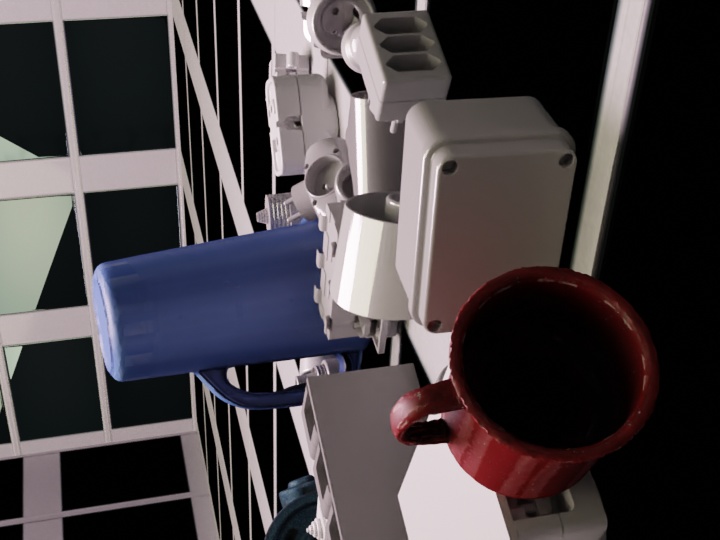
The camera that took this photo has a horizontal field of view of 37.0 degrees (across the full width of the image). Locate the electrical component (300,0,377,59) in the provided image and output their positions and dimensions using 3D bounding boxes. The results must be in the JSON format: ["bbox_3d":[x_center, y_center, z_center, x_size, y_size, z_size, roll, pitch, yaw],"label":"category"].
[{"bbox_3d":[-0.018,-0.207,0.872,0.057,0.058,0.078,-116,23,-62],"label":"electrical component"}]

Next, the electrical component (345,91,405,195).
[{"bbox_3d":[0.011,-0.100,0.826,0.079,0.043,0.077,-129,35,-67],"label":"electrical component"}]

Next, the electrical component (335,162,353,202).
[{"bbox_3d":[-0.003,-0.067,0.912,0.046,0.040,0.040,110,151,-74],"label":"electrical component"}]

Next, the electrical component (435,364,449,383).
[{"bbox_3d":[0.068,0.074,0.666,0.062,0.043,0.043,107,154,-58],"label":"electrical component"}]

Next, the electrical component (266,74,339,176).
[{"bbox_3d":[-0.056,-0.142,1.057,0.054,0.059,0.095,-175,79,-77],"label":"electrical component"}]

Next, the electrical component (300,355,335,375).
[{"bbox_3d":[-0.047,0.084,1.157,0.045,0.045,0.055,118,144,-67],"label":"electrical component"}]

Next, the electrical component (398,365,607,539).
[{"bbox_3d":[0.077,0.136,0.618,0.186,0.060,0.105,103,157,-54],"label":"electrical component"}]

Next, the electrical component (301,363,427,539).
[{"bbox_3d":[0.013,0.157,0.838,0.061,0.089,0.150,103,157,-54],"label":"electrical component"}]

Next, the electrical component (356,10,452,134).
[{"bbox_3d":[0.026,-0.127,0.740,0.076,0.047,0.065,103,157,-54],"label":"electrical component"}]

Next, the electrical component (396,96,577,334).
[{"bbox_3d":[0.064,-0.027,0.562,0.057,0.078,0.113,-110,18,-54],"label":"electrical component"}]

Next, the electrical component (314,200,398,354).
[{"bbox_3d":[0.000,0.000,0.877,0.078,0.063,0.121,-110,19,-45],"label":"electrical component"}]

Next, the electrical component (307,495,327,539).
[{"bbox_3d":[0.002,0.201,0.891,0.061,0.096,0.061,-108,18,-46],"label":"electrical component"}]

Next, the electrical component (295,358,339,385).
[{"bbox_3d":[-0.033,0.110,1.071,0.048,0.062,0.048,174,90,-77],"label":"electrical component"}]

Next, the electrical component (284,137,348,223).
[{"bbox_3d":[-0.036,-0.069,0.979,0.044,0.079,0.077,32,-142,-53],"label":"electrical component"}]

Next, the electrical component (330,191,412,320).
[{"bbox_3d":[0.033,-0.013,0.658,0.099,0.099,0.064,-130,42,-67],"label":"electrical component"}]

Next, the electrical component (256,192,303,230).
[{"bbox_3d":[-0.063,-0.057,1.080,0.043,0.081,0.043,173,90,-77],"label":"electrical component"}]

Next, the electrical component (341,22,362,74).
[{"bbox_3d":[0.012,-0.168,0.804,0.046,0.040,0.040,-167,71,-70],"label":"electrical component"}]

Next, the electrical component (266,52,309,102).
[{"bbox_3d":[-0.077,-0.198,1.153,0.066,0.048,0.055,162,109,-77],"label":"electrical component"}]
